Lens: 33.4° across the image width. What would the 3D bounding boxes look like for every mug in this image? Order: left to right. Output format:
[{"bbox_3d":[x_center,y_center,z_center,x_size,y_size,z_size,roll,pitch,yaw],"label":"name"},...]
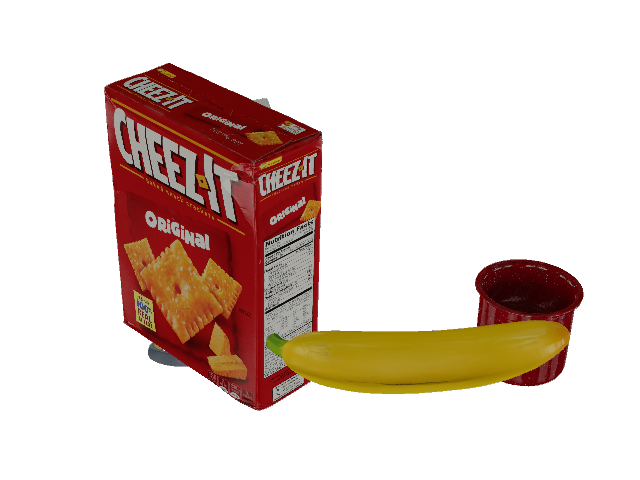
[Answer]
[{"bbox_3d":[0.179,0.068,0.955,0.093,0.081,0.117,-1,30,-3],"label":"mug"}]

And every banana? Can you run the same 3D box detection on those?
[{"bbox_3d":[0.062,0.069,0.669,0.198,0.037,0.069,0,25,2],"label":"banana"}]

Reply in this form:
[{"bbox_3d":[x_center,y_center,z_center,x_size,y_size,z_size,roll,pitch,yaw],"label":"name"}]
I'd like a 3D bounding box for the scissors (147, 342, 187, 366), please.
[{"bbox_3d":[-0.065,0.099,0.951,0.202,0.016,0.096,9,18,14],"label":"scissors"}]

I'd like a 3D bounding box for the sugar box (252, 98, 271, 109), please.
[{"bbox_3d":[-0.073,-0.074,1.296,0.048,0.176,0.093,-9,25,-6],"label":"sugar box"}]

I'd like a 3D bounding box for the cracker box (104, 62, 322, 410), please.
[{"bbox_3d":[-0.081,-0.002,0.789,0.164,0.214,0.072,28,41,35],"label":"cracker box"}]
